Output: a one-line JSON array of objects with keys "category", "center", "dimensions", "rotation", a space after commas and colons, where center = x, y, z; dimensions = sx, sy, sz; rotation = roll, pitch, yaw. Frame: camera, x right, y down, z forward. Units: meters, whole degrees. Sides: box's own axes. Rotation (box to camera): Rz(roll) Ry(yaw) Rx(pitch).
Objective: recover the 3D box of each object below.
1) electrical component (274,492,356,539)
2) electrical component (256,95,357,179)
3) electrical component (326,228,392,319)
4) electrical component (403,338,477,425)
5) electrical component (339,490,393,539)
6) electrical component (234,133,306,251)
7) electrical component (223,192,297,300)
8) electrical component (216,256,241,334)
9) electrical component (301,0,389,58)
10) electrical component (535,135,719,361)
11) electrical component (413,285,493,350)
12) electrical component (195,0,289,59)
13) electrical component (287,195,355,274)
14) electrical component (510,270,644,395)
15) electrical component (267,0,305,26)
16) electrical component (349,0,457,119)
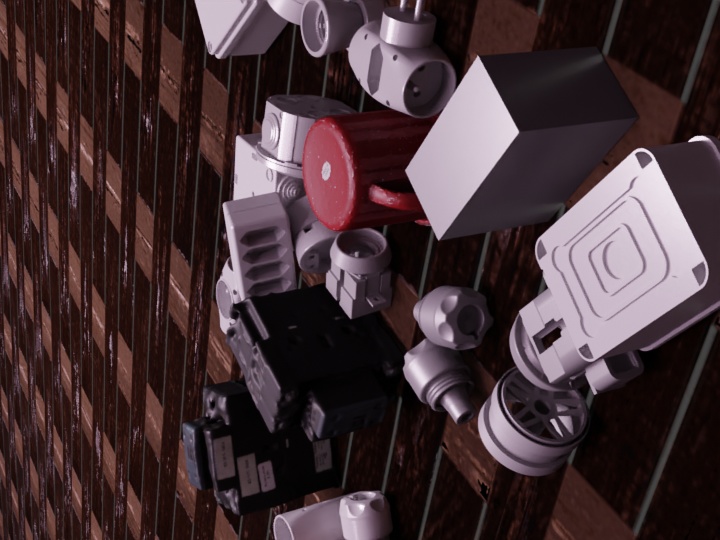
[{"category": "electrical component", "center": [-0.040, 0.233, 0.967], "dimensions": [0.079, 0.077, 0.043], "rotation": [-34, 69, 60]}, {"category": "electrical component", "center": [-0.041, -0.106, 0.854], "dimensions": [0.080, 0.080, 0.051], "rotation": [39, 127, 50]}, {"category": "electrical component", "center": [0.000, 0.000, 0.851], "dimensions": [0.066, 0.048, 0.055], "rotation": [51, 148, 42]}, {"category": "electrical component", "center": [0.061, 0.081, 0.768], "dimensions": [0.062, 0.043, 0.043], "rotation": [57, 144, 34]}, {"category": "electrical component", "center": [0.007, 0.222, 0.913], "dimensions": [0.043, 0.043, 0.062], "rotation": [1, 101, 61]}, {"category": "electrical component", "center": [-0.075, -0.070, 0.959], "dimensions": [0.100, 0.048, 0.099], "rotation": [41, 134, 49]}, {"category": "electrical component", "center": [-0.087, -0.028, 0.900], "dimensions": [0.075, 0.047, 0.083], "rotation": [-116, 17, -50]}, {"category": "electrical component", "center": [-0.106, 0.036, 1.056], "dimensions": [0.079, 0.044, 0.077], "rotation": [49, 140, 43]}, {"category": "electrical component", "center": [-0.010, -0.182, 0.796], "dimensions": [0.045, 0.055, 0.045], "rotation": [29, 124, 55]}, {"category": "electrical component", "center": [0.152, -0.009, 0.555], "dimensions": [0.113, 0.057, 0.078], "rotation": [-50, 56, 55]}, {"category": "electrical component", "center": [0.060, 0.032, 0.752], "dimensions": [0.062, 0.043, 0.043], "rotation": [8, 106, 62]}, {"category": "electrical component", "center": [-0.102, -0.257, 0.939], "dimensions": [0.109, 0.056, 0.108], "rotation": [-33, 70, 60]}, {"category": "electrical component", "center": [-0.031, -0.032, 0.888], "dimensions": [0.047, 0.055, 0.055], "rotation": [67, 150, 28]}, {"category": "electrical component", "center": [0.124, 0.037, 0.624], "dimensions": [0.057, 0.058, 0.078], "rotation": [-47, 59, 53]}, {"category": "electrical component", "center": [-0.040, -0.226, 0.840], "dimensions": [0.055, 0.055, 0.047], "rotation": [64, 145, 26]}, {"category": "electrical component", "center": [0.031, -0.156, 0.742], "dimensions": [0.077, 0.043, 0.079], "rotation": [46, 137, 46]}]
